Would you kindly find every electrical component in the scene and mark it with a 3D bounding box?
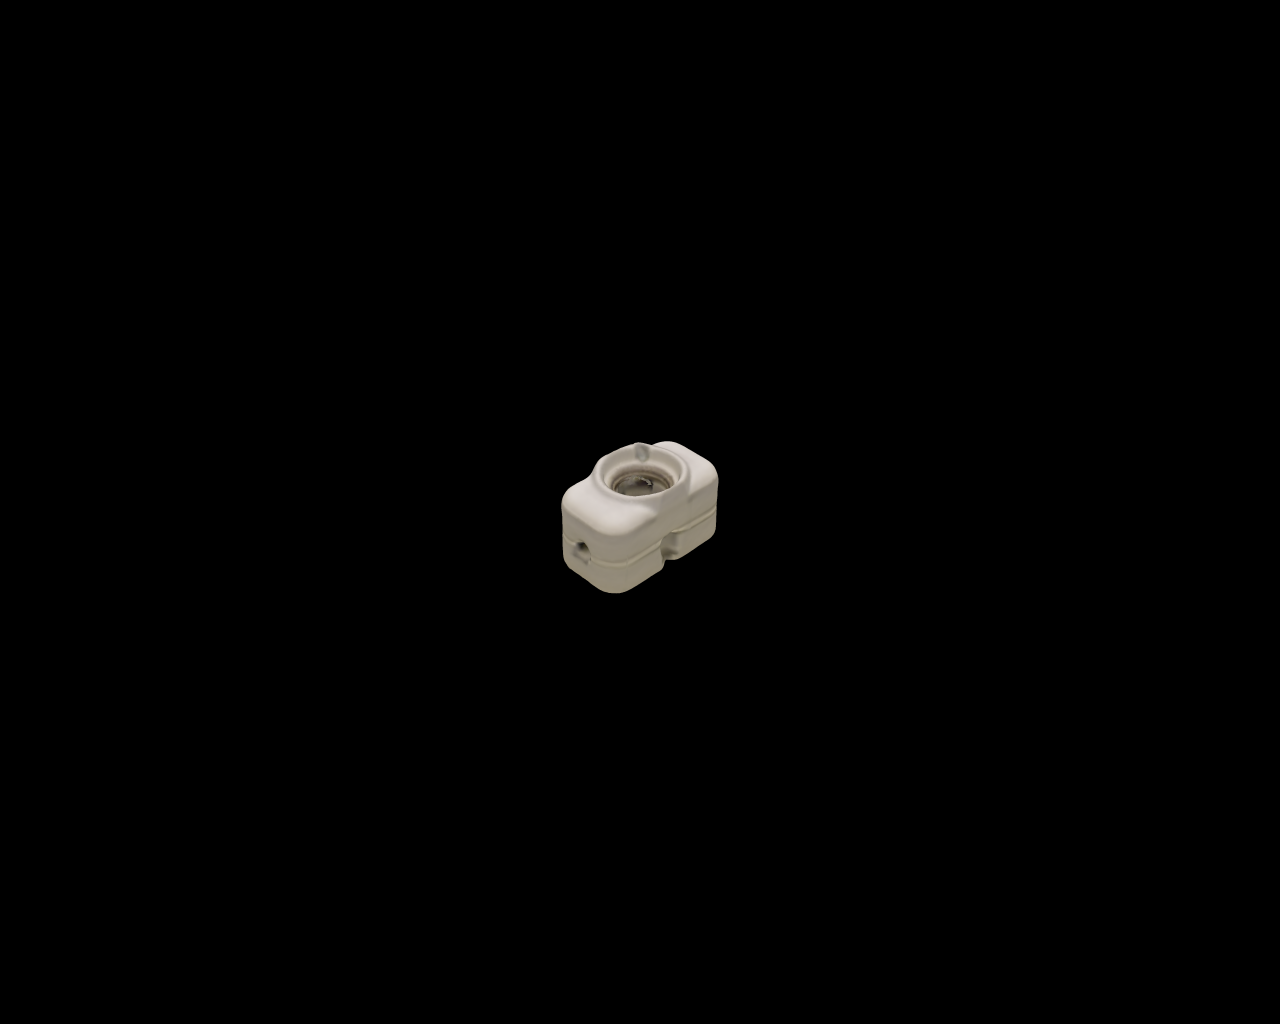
[{"bbox_3d":[0.001,-0.003,0.650,0.095,0.059,0.054,-30,46,-33],"label":"electrical component"}]
